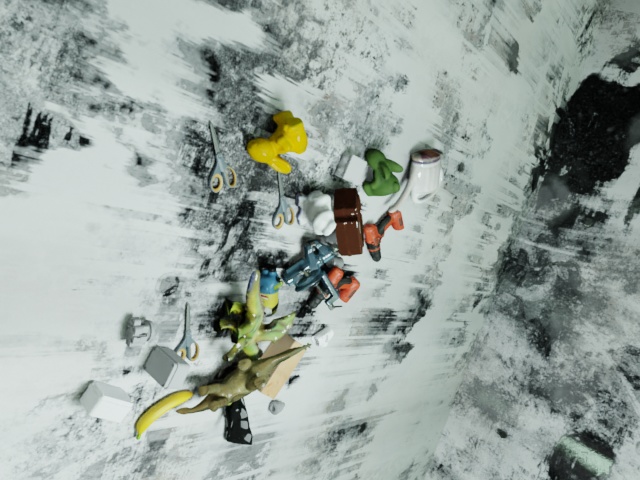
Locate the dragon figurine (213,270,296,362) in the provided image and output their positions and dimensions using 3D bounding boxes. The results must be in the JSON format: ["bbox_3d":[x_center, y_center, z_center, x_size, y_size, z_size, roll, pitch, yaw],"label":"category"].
[{"bbox_3d":[-0.183,0.250,1.602,0.243,0.124,0.403,3,128,-42],"label":"dragon figurine"}]

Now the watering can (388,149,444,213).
[{"bbox_3d":[0.395,-0.242,2.058,0.352,0.105,0.220,-25,124,-39],"label":"watering can"}]

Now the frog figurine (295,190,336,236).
[{"bbox_3d":[0.005,-0.084,1.664,0.123,0.161,0.136,-2,111,-48],"label":"frog figurine"}]
